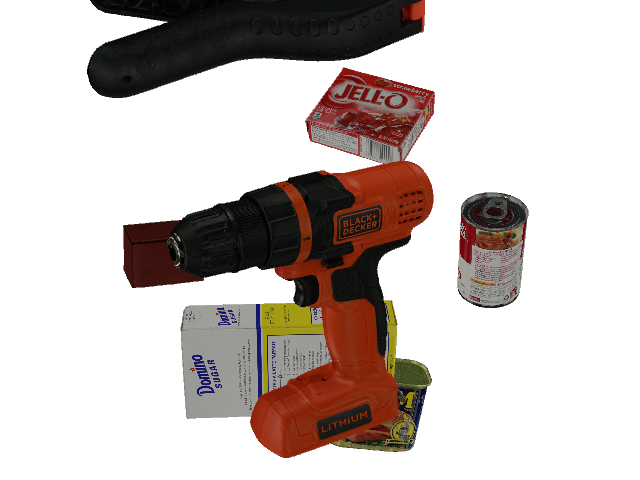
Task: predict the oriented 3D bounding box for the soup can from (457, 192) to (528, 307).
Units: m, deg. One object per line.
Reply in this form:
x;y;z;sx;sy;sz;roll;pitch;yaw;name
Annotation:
0.177;0.010;1.105;0.068;0.102;0.068;-2;35;1;soup can

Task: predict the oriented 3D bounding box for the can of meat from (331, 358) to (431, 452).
0.057;0.170;1.116;0.102;0.084;0.057;7;20;-8;can of meat

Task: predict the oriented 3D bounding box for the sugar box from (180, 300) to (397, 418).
-0.026;0.099;0.895;0.176;0.093;0.048;1;28;-1;sugar box

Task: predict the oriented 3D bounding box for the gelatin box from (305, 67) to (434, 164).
0.043;-0.106;0.910;0.089;0.073;0.030;19;-36;20;gelatin box

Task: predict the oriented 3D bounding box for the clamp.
-0.032;-0.102;0.503;0.171;0.039;0.120;-3;40;0;clamp

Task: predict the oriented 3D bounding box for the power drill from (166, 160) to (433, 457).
-0.009;0.047;0.701;0.184;0.188;0.057;-14;30;-26;power drill

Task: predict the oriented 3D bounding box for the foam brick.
-0.162;0.013;1.107;0.078;0.051;0.053;-5;22;-19;foam brick
